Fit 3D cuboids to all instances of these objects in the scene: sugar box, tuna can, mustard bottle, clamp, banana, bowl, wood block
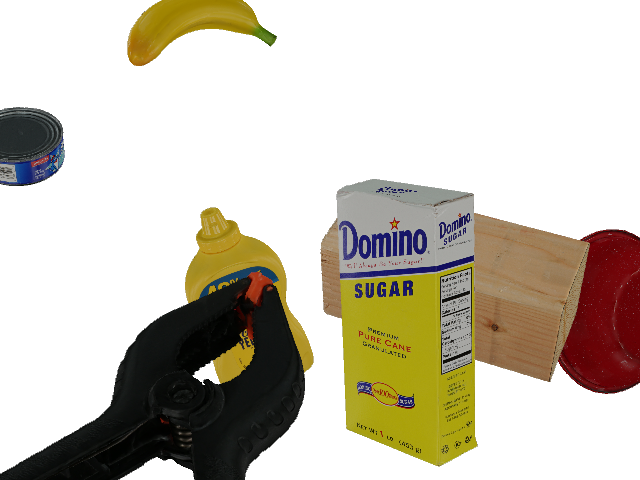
[{"bbox_3d":[0.057,0.052,0.713,0.048,0.176,0.094,-17,19,-39],"label":"sugar box"},{"bbox_3d":[-0.291,-0.091,1.029,0.086,0.034,0.086,3,42,-3],"label":"tuna can"},{"bbox_3d":[-0.076,0.054,1.019,0.096,0.191,0.058,-20,27,-4],"label":"mustard bottle"},{"bbox_3d":[-0.048,0.080,0.425,0.120,0.039,0.171,25,48,18],"label":"clamp"},{"bbox_3d":[-0.122,-0.208,1.020,0.070,0.037,0.197,45,38,19],"label":"banana"},{"bbox_3d":[0.296,0.070,1.021,0.161,0.162,0.055,0,1,-27],"label":"bowl"},{"bbox_3d":[0.112,0.034,0.915,0.206,0.091,0.090,16,47,19],"label":"wood block"}]
